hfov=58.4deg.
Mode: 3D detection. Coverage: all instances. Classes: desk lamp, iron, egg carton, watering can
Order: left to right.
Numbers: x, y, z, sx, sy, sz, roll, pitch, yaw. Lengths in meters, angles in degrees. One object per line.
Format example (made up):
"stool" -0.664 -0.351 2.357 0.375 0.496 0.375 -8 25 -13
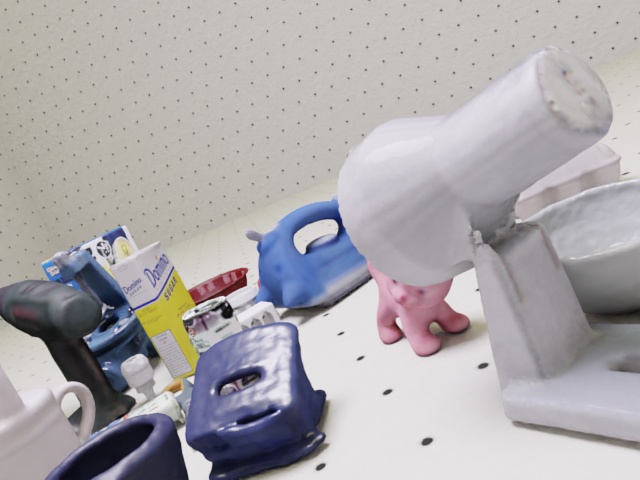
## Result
"watering can" -0.275 0.173 0.485 0.100 0.194 0.173 -22 10 15
"iron" 0.008 0.003 0.850 0.259 0.141 0.118 -32 12 -35
"desk lamp" 0.127 0.001 0.367 0.118 0.214 0.202 -31 12 -34
"egg carton" 0.313 -0.080 0.762 0.150 0.069 0.107 -23 10 7

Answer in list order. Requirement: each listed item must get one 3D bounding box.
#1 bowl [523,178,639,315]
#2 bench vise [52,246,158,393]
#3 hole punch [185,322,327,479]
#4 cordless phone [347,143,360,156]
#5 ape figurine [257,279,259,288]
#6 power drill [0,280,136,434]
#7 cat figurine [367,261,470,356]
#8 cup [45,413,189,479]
"bowl" 0.233 0.012 0.457 0.167 0.075 0.167 -24 10 5
"bench vise" -0.325 0.104 0.888 0.121 0.220 0.207 -25 10 1
"hole punch" -0.055 0.131 0.479 0.108 0.091 0.101 -22 10 13
"cordless phone" 0.124 -0.063 0.790 0.148 0.185 0.094 -29 11 -23
"ape figurine" -0.073 0.049 0.947 0.078 0.092 0.076 -25 10 -4
"power drill" -0.334 0.143 0.741 0.228 0.208 0.076 -15 14 43
"cat figurine" 0.085 0.040 0.541 0.067 0.118 0.127 -29 11 -22
"cup" -0.117 0.179 0.367 0.092 0.095 0.117 -27 10 -15
